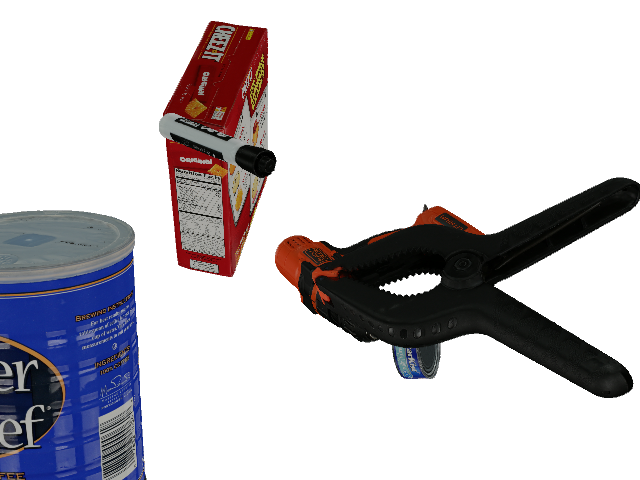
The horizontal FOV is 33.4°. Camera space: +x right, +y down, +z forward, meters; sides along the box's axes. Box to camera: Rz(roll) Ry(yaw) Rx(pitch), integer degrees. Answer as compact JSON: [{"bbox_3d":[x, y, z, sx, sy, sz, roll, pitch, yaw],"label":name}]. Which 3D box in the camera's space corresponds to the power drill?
[{"bbox_3d":[0.070,0.028,1.035,0.187,0.057,0.185,-14,29,-23],"label":"power drill"}]

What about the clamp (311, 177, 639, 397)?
[{"bbox_3d":[0.099,0.019,0.667,0.210,0.036,0.164,3,46,26],"label":"clamp"}]

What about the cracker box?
[{"bbox_3d":[-0.106,-0.094,1.120,0.072,0.164,0.214,10,-43,7],"label":"cracker box"}]

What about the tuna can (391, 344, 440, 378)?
[{"bbox_3d":[0.113,0.120,1.257,0.034,0.086,0.086,-5,-2,23],"label":"tuna can"}]

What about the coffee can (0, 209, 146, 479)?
[{"bbox_3d":[-0.143,0.065,0.542,0.103,0.140,0.103,0,17,0],"label":"coffee can"}]

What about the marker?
[{"bbox_3d":[-0.071,-0.065,0.725,0.020,0.020,0.121,0,17,-42],"label":"marker"}]
